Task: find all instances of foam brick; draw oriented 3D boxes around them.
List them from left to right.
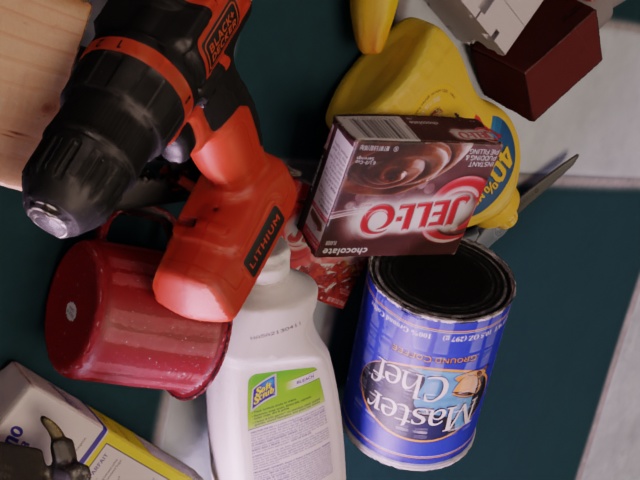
[{"bbox_3d":[0.157,-0.134,0.767,0.078,0.053,0.051,-41,141,-14],"label":"foam brick"}]

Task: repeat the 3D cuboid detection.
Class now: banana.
[{"bbox_3d":[0.038,-0.205,0.633,0.198,0.037,0.069,95,7,-50],"label":"banana"}]

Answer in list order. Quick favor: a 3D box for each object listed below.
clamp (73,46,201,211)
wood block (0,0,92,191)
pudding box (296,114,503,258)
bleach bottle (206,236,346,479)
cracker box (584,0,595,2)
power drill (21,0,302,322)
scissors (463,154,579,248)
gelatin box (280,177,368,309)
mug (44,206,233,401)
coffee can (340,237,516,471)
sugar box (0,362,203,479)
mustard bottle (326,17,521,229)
[{"bbox_3d":[-0.154,-0.065,0.576,0.209,0.036,0.164,38,87,-38],"label":"clamp"},{"bbox_3d":[-0.216,-0.097,0.452,0.205,0.091,0.090,15,99,-31],"label":"wood block"},{"bbox_3d":[0.051,-0.034,0.684,0.113,0.039,0.090,0,127,-27],"label":"pudding box"},{"bbox_3d":[-0.027,0.106,0.719,0.102,0.068,0.251,-19,128,-27],"label":"bleach bottle"},{"bbox_3d":[0.219,-0.293,0.732,0.213,0.072,0.164,-40,131,-17],"label":"cracker box"},{"bbox_3d":[-0.067,-0.038,0.523,0.187,0.057,0.184,81,30,-55],"label":"power drill"},{"bbox_3d":[0.134,0.009,0.848,0.201,0.016,0.096,-26,126,-25],"label":"scissors"},{"bbox_3d":[-0.005,0.001,0.727,0.089,0.030,0.073,21,97,-42],"label":"gelatin box"},{"bbox_3d":[-0.109,0.033,0.632,0.081,0.093,0.117,12,73,-35],"label":"mug"},{"bbox_3d":[0.074,0.079,0.760,0.102,0.103,0.140,-16,131,-31],"label":"coffee can"},{"bbox_3d":[-0.155,0.157,0.677,0.093,0.048,0.176,-51,128,-7],"label":"sugar box"},{"bbox_3d":[0.090,-0.062,0.752,0.096,0.058,0.191,-52,132,-4],"label":"mustard bottle"}]
